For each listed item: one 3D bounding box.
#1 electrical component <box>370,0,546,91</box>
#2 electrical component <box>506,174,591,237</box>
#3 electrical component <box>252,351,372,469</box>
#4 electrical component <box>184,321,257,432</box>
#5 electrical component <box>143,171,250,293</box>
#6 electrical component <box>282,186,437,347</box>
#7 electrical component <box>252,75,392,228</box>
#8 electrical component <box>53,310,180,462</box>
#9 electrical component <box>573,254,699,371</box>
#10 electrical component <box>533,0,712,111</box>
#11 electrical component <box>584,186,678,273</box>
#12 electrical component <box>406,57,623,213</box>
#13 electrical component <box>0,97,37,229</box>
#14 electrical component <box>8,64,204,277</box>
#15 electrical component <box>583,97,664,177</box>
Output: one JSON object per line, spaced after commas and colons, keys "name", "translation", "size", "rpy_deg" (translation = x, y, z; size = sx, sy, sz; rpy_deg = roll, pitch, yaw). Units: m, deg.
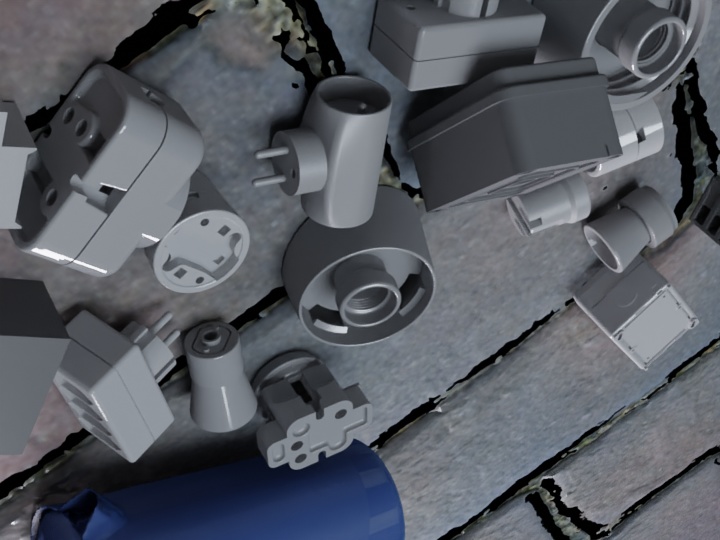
{"name": "electrical component", "translation": [0.057, -0.146, 0.587], "size": [0.083, 0.047, 0.075], "rpy_deg": [-13, 133, -27]}
{"name": "electrical component", "translation": [0.130, -0.047, 0.743], "size": [0.046, 0.040, 0.040], "rpy_deg": [-22, 138, -11]}
{"name": "electrical component", "translation": [-0.039, 0.093, 0.734], "size": [0.078, 0.057, 0.058], "rpy_deg": [-21, 137, -20]}
{"name": "electrical component", "translation": [-0.091, 0.065, 0.684], "size": [0.044, 0.044, 0.065], "rpy_deg": [-21, 132, -20]}
{"name": "electrical component", "translation": [-0.095, -0.023, 0.589], "size": [0.055, 0.047, 0.055], "rpy_deg": [-21, 137, -20]}
{"name": "electrical component", "translation": [0.000, 0.000, 0.689], "size": [0.099, 0.064, 0.099], "rpy_deg": [-11, 137, -10]}
{"name": "electrical component", "translation": [-0.024, -0.064, 0.607], "size": [0.079, 0.044, 0.077], "rpy_deg": [-14, 134, -26]}
{"name": "electrical component", "translation": [-0.135, 0.056, 0.634], "size": [0.075, 0.047, 0.083], "rpy_deg": [-48, 150, -25]}
{"name": "electrical component", "translation": [0.223, 0.031, 0.868], "size": [0.062, 0.061, 0.096], "rpy_deg": [-44, 140, 8]}
{"name": "electrical component", "translation": [0.163, -0.148, 0.654], "size": [0.108, 0.060, 0.108], "rpy_deg": [-20, 137, -20]}
{"name": "electrical component", "translation": [0.203, -0.031, 0.808], "size": [0.055, 0.045, 0.045], "rpy_deg": [-35, 140, -4]}
{"name": "electrical component", "translation": [0.086, -0.077, 0.624], "size": [0.078, 0.057, 0.113], "rpy_deg": [-12, 176, -28]}
{"name": "electrical component", "translation": [-0.190, -0.049, 0.499], "size": [0.064, 0.042, 0.081], "rpy_deg": [-1, 128, -34]}
{"name": "electrical component", "translation": [-0.126, -0.047, 0.539], "size": [0.095, 0.053, 0.059], "rpy_deg": [-50, 139, 14]}
{"name": "electrical component", "translation": [0.166, -0.093, 0.714], "size": [0.047, 0.055, 0.055], "rpy_deg": [-26, 139, -9]}
